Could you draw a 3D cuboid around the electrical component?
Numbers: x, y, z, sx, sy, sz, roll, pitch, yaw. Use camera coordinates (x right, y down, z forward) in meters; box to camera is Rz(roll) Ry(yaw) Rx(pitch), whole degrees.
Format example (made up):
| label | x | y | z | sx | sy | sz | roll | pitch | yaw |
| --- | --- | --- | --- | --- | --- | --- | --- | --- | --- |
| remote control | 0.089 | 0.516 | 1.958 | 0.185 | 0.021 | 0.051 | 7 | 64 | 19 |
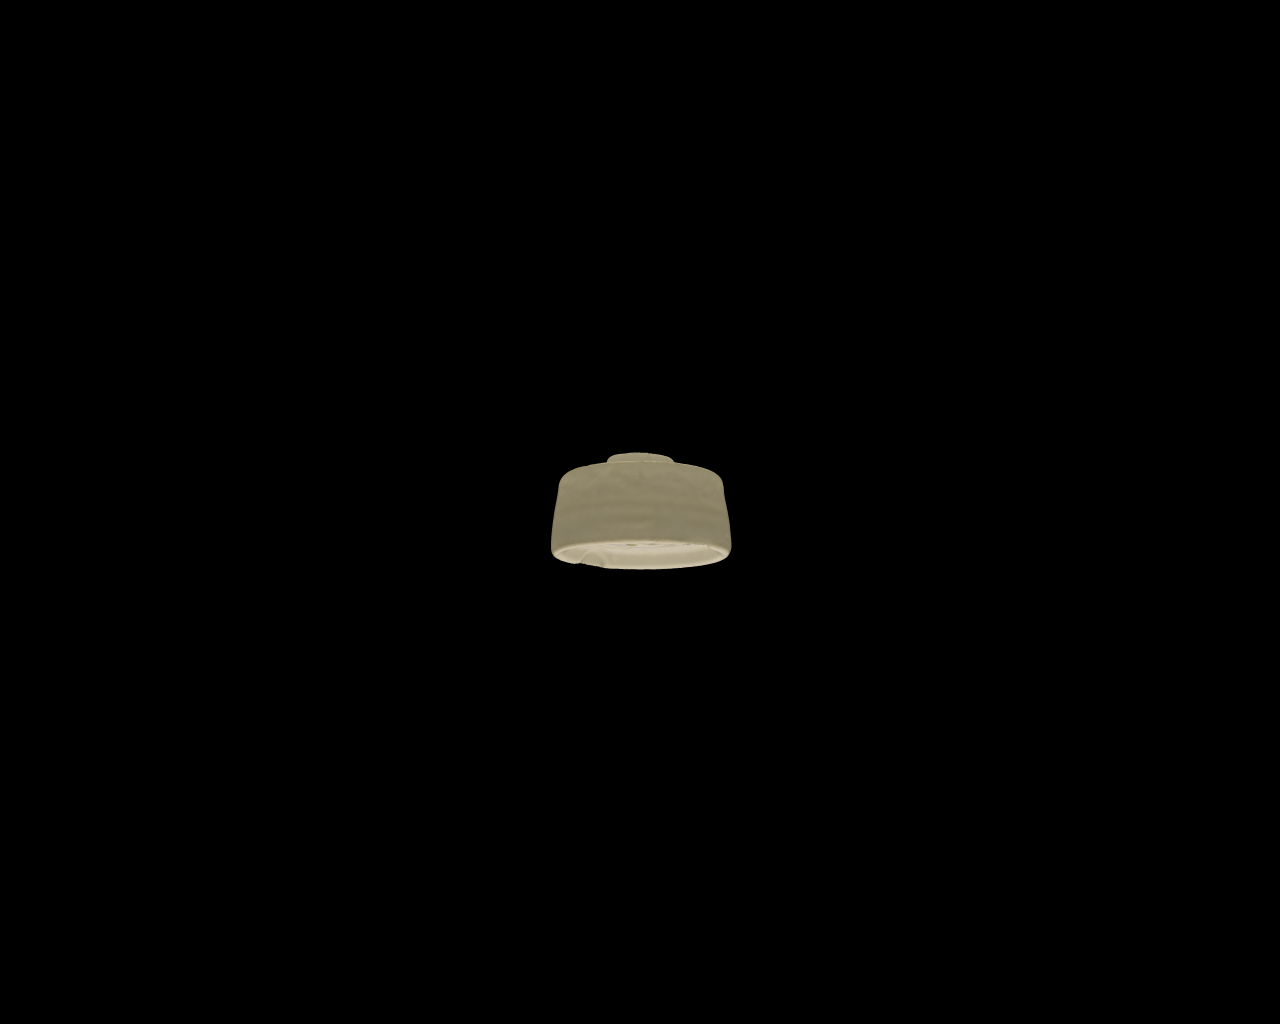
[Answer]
| label | x | y | z | sx | sy | sz | roll | pitch | yaw |
| --- | --- | --- | --- | --- | --- | --- | --- | --- | --- |
| electrical component | 0.001 | -0.003 | 0.650 | 0.108 | 0.060 | 0.108 | 0 | -11 | 0 |
